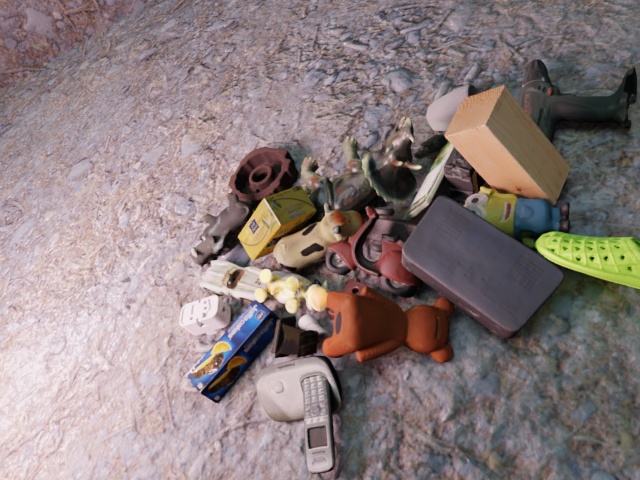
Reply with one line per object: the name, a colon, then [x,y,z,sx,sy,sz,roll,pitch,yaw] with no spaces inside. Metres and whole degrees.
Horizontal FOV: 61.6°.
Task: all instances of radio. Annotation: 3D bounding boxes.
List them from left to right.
radio: [0.249,0.044,0.857,0.230,0.073,0.131,36,80,21]

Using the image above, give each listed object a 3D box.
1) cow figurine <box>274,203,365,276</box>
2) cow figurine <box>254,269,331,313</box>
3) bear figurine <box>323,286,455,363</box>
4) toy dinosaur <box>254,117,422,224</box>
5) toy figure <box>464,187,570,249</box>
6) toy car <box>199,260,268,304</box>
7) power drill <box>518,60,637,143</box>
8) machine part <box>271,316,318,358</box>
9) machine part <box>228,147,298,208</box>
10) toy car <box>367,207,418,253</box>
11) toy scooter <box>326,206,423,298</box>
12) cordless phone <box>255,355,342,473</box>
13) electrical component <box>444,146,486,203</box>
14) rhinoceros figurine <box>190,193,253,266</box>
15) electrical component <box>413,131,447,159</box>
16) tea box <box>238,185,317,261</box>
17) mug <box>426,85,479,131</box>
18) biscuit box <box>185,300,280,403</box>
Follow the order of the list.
cow figurine: [-0.002,-0.003,1.063,0.195,0.127,0.085,-25,66,14]
cow figurine: [-0.035,0.102,1.041,0.168,0.098,0.068,13,95,32]
bear figurine: [0.116,0.142,0.892,0.132,0.196,0.120,147,126,-70]
toy dinosaur: [0.043,-0.099,1.130,0.405,0.131,0.192,-32,41,16]
toy figure: [0.330,-0.032,0.921,0.180,0.089,0.082,5,43,25]
toy car: [-0.182,0.089,1.158,0.202,0.056,0.073,9,61,36]
power drill: [0.481,-0.272,1.019,0.208,0.085,0.232,6,61,31]
machine part: [-0.051,0.180,0.978,0.139,0.039,0.084,-1,69,61]
machine part: [-0.139,-0.150,1.324,0.179,0.056,0.179,-16,50,20]
toy car: [0.174,-0.009,1.001,0.202,0.089,0.053,13,18,40]
toy scooter: [0.109,0.017,0.965,0.184,0.075,0.135,20,90,10]
cordless phone: [-0.033,0.293,0.886,0.147,0.088,0.184,-18,52,19]
electrical component: [0.287,-0.152,1.014,0.058,0.114,0.134,20,67,27]
rhinoceros figurine: [-0.226,-0.019,1.248,0.190,0.073,0.112,-45,42,12]
electrical component: [0.240,-0.202,1.132,0.094,0.021,0.063,-32,12,3]
tea box: [-0.091,-0.032,1.105,0.098,0.169,0.068,-25,78,-34]
mug: [0.286,-0.284,1.151,0.107,0.080,0.109,-13,53,35]
biscuit box: [-0.162,0.213,1.042,0.202,0.062,0.059,-49,47,-11]
